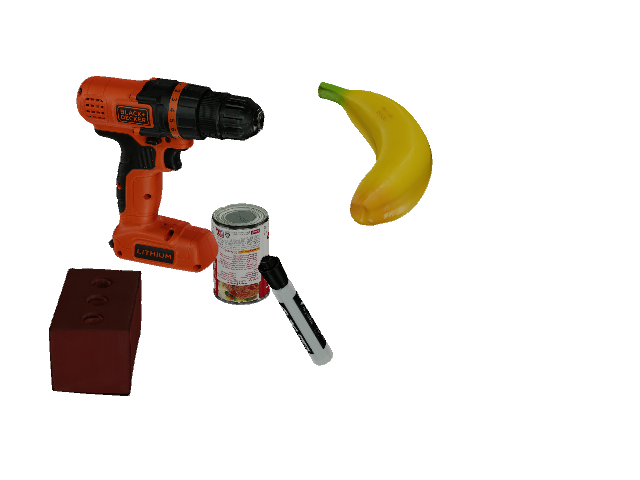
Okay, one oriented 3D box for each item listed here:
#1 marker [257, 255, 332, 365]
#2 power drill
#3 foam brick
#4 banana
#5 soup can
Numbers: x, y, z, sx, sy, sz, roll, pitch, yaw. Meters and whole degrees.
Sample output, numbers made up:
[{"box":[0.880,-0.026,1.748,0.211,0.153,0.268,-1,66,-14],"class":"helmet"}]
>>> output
[{"box":[-0.020,0.057,0.879,0.020,0.121,0.020,-17,38,14],"class":"marker"},{"box":[-0.140,-0.065,1.029,0.185,0.188,0.057,10,30,17],"class":"power drill"},{"box":[-0.150,0.061,0.722,0.053,0.051,0.078,3,29,-5],"class":"foam brick"},{"box":[0.042,-0.058,0.722,0.069,0.037,0.198,-3,29,-6],"class":"banana"},{"box":[-0.094,0.015,1.259,0.068,0.102,0.068,1,25,0],"class":"soup can"}]
